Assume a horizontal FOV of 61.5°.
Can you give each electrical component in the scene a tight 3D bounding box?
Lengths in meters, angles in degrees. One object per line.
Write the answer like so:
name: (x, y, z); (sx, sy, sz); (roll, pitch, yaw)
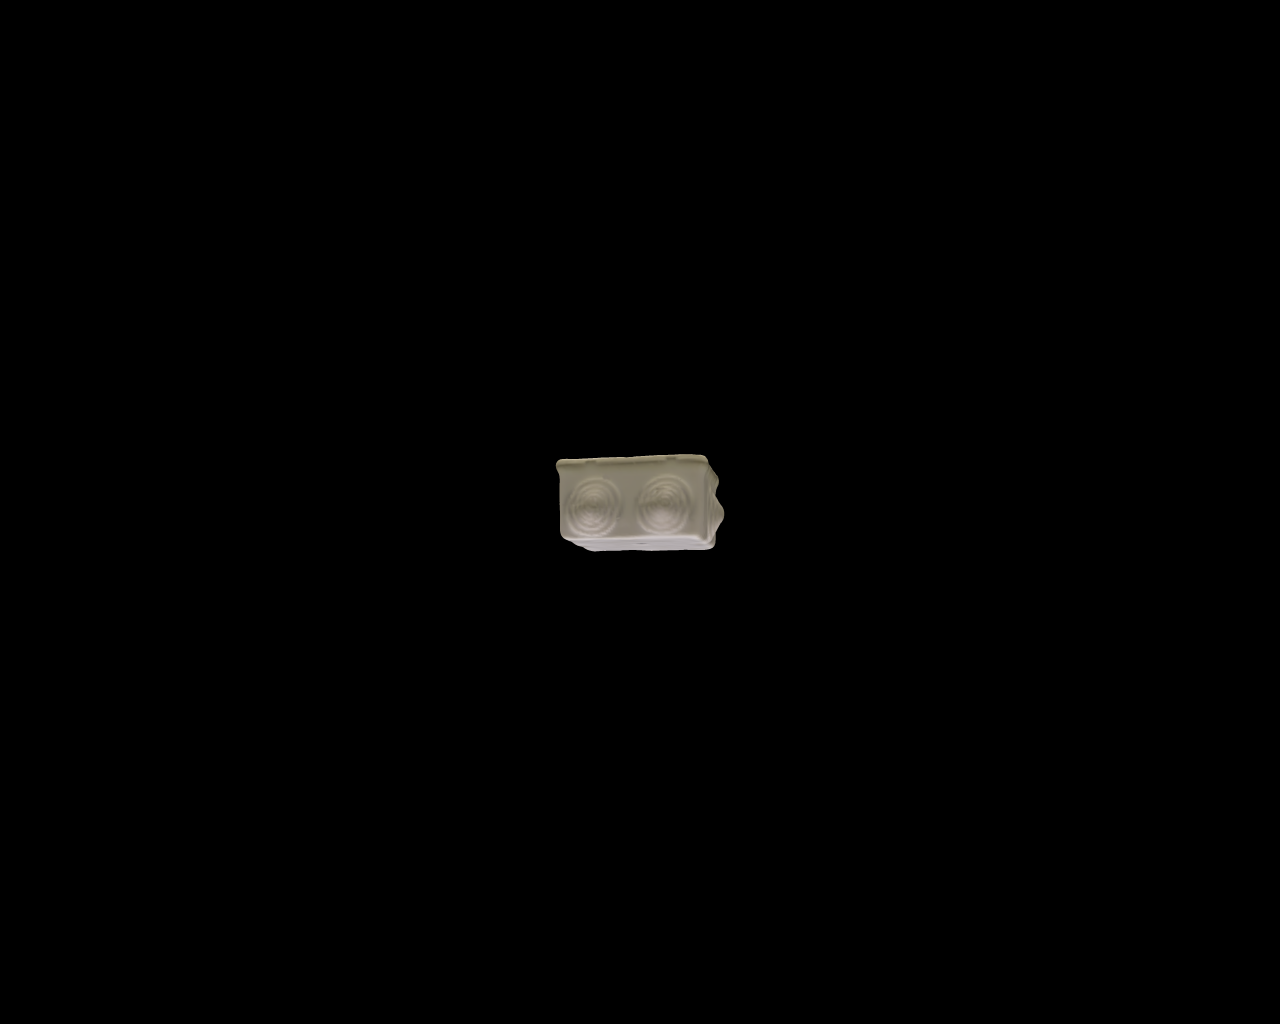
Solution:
electrical component: (0.001, -0.003, 0.650); (0.100, 0.048, 0.099); (-1, -7, 9)
